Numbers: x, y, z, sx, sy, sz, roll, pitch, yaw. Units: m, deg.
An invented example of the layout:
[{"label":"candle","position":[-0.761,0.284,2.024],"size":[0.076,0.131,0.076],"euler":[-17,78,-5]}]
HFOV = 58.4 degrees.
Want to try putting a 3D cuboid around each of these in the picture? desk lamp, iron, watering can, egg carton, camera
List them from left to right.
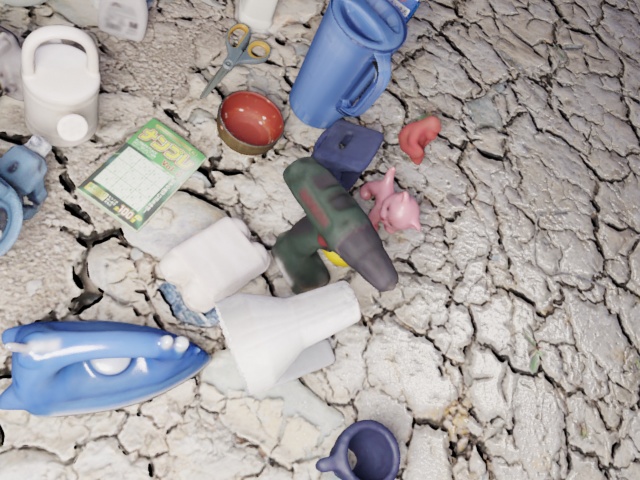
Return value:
[{"label":"camera","position":[-0.491,-0.238,0.795],"size":[0.143,0.100,0.137],"euler":[30,58,-8]},{"label":"watering can","position":[-0.352,-0.215,0.790],"size":[0.101,0.193,0.173],"euler":[-34,82,-32]},{"label":"iron","position":[-0.248,0.139,0.699],"size":[0.259,0.141,0.118],"euler":[0,66,-24]},{"label":"egg carton","position":[-0.152,0.033,0.836],"size":[0.151,0.069,0.107],"euler":[-37,84,-33]},{"label":"desk lamp","position":[-0.048,0.124,0.753],"size":[0.204,0.213,0.118],"euler":[-16,73,-29]}]

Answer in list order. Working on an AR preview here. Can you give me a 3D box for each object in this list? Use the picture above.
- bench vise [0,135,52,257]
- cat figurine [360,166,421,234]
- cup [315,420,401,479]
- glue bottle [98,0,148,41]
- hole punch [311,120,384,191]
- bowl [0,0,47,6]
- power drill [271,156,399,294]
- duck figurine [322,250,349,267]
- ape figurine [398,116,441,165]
[{"label":"bench vise","position":[-0.407,-0.066,0.679],"size":[0.122,0.219,0.207],"euler":[16,61,-16]},{"label":"cat figurine","position":[0.127,-0.063,0.978],"size":[0.067,0.117,0.128],"euler":[1,66,-23]},{"label":"cup","position":[0.038,0.300,0.778],"size":[0.118,0.094,0.091],"euler":[-3,67,-25]},{"label":"glue bottle","position":[-0.308,-0.394,0.909],"size":[0.078,0.173,0.037],"euler":[12,62,-18]},{"label":"hole punch","position":[0.044,-0.157,1.002],"size":[0.101,0.091,0.109],"euler":[34,57,-5]},{"label":"bowl","position":[-0.483,-0.429,0.906],"size":[0.168,0.074,0.167],"euler":[10,63,-20]},{"label":"power drill","position":[0.008,0.003,0.839],"size":[0.076,0.208,0.229],"euler":[-25,78,-31]},{"label":"duck figurine","position":[0.044,-0.014,0.936],"size":[0.078,0.086,0.104],"euler":[-3,67,-25]},{"label":"ape figurine","position":[0.196,-0.200,1.090],"size":[0.078,0.092,0.076],"euler":[-32,81,-32]}]
